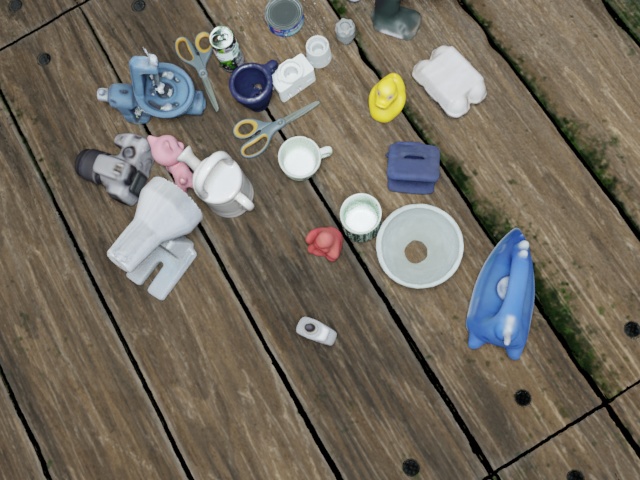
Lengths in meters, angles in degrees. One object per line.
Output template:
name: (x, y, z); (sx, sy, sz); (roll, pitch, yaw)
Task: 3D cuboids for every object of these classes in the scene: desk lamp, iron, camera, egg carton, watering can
desk lamp: (-0.309, 0.001, 1.096); (0.118, 0.213, 0.203); (32, 82, 10)
iron: (0.354, 0.085, 1.063); (0.118, 0.141, 0.258); (13, 79, 7)
camera: (-0.435, -0.162, 1.198); (0.136, 0.101, 0.143); (18, 80, 8)
egg carton: (0.271, -0.330, 1.194); (0.107, 0.069, 0.150); (-39, 78, -4)
watering can: (-0.205, -0.117, 1.122); (0.172, 0.194, 0.101); (15, 80, 8)

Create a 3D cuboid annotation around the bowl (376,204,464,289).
bowl: (0.193, 0.017, 1.125); (0.167, 0.075, 0.167); (-1, 78, 4)

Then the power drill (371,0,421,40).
power drill: (0.166, -0.503, 1.167); (0.229, 0.208, 0.076); (20, 80, 9)

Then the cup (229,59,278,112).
cup: (-0.129, -0.323, 1.210); (0.091, 0.095, 0.118); (44, 85, 12)

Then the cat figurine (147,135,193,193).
cat figurine: (-0.300, -0.161, 1.178); (0.067, 0.118, 0.128); (-27, 77, -1)

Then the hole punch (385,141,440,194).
hole punch: (0.185, -0.152, 1.152); (0.108, 0.091, 0.101); (4, 78, 6)

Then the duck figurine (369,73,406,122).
duck figurine: (0.141, -0.307, 1.191); (0.077, 0.086, 0.105); (21, 81, 9)

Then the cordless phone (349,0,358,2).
cordless phone: (0.091, -0.611, 1.208); (0.147, 0.185, 0.094); (-39, 78, -4)

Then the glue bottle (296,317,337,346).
glue bottle: (-0.011, 0.167, 1.058); (0.078, 0.173, 0.037); (20, 80, 9)

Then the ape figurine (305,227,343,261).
ape figurine: (0.010, 0.004, 1.133); (0.076, 0.092, 0.077); (-33, 77, -3)

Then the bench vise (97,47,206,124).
bench vise: (-0.356, -0.300, 1.159); (0.207, 0.220, 0.121); (-19, 77, 0)
